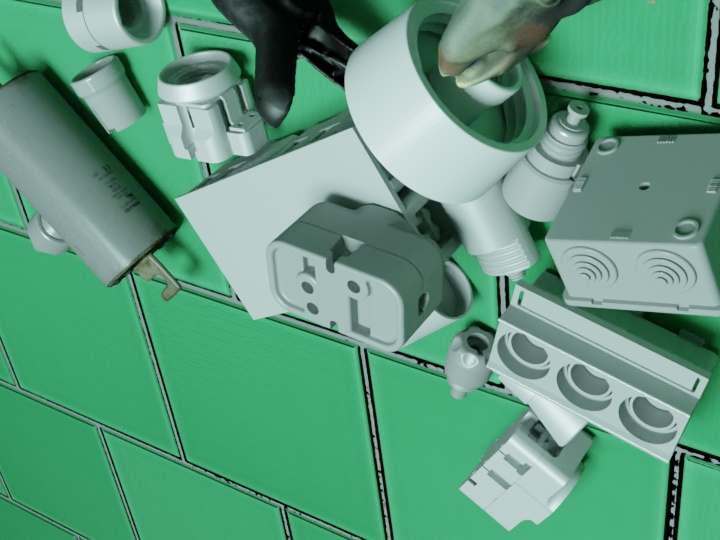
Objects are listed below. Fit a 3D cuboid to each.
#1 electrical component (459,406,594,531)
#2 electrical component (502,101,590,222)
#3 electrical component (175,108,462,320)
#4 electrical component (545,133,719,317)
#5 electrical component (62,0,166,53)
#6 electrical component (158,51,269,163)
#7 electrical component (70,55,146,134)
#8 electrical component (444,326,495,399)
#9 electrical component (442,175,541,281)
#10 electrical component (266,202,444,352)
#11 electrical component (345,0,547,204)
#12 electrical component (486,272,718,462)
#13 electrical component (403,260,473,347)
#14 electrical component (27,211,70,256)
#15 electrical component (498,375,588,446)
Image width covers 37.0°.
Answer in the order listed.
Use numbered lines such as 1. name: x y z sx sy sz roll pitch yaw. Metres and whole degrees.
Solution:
1. electrical component: 0.120 0.141 0.761 0.056 0.050 0.089 40 140 7
2. electrical component: 0.109 -0.062 0.608 0.040 0.040 0.078 34 138 13
3. electrical component: -0.025 -0.039 0.724 0.186 0.060 0.105 -15 113 46
4. electrical component: 0.153 -0.027 0.557 0.100 0.099 0.048 3 138 38
5. electrical component: -0.166 -0.177 0.733 0.047 0.055 0.055 4 126 33
6. electrical component: -0.104 -0.112 0.732 0.078 0.058 0.057 12 133 33
7. electrical component: -0.186 -0.130 0.801 0.040 0.040 0.046 -4 127 42
8. electrical component: 0.075 0.069 0.751 0.035 0.035 0.061 31 140 16
9. electrical component: 0.080 -0.029 0.658 0.043 0.043 0.081 -10 116 44
10. electrical component: 0.000 0.000 0.641 0.095 0.059 0.053 21 134 26
11. electrical component: 0.053 -0.097 0.579 0.108 0.108 0.060 49 134 -5
12. electrical component: 0.148 0.054 0.656 0.121 0.063 0.078 27 137 20
13. electrical component: 0.035 0.026 0.742 0.043 0.043 0.081 50 140 -6
14. electrical component: -0.261 -0.041 0.934 0.043 0.043 0.062 50 138 -6
15. electrical component: 0.125 0.079 0.715 0.065 0.044 0.044 43 140 10
